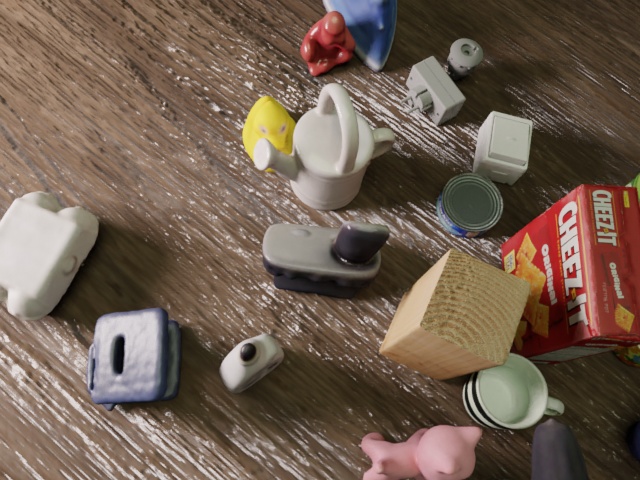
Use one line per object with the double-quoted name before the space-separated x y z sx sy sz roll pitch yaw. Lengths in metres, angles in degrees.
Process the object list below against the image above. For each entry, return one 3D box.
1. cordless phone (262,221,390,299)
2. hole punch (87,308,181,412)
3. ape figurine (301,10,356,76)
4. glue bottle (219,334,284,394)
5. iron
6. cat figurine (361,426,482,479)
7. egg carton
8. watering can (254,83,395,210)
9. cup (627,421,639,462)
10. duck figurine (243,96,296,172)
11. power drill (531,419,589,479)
"cordless phone" 0.006 0.002 0.673 0.147 0.185 0.094 4 71 -4
"hole punch" -0.215 0.137 0.656 0.101 0.091 0.108 -2 72 -6
"ape figurine" 0.014 -0.289 0.818 0.078 0.092 0.076 11 71 -2
"glue bottle" -0.076 0.131 0.629 0.078 0.173 0.037 -33 78 -14
"iron" 0.068 -0.394 0.832 0.119 0.141 0.258 -11 73 -9
"cat figurine" 0.116 0.244 0.640 0.128 0.117 0.067 -6 72 -8
"egg carton" -0.342 0.018 0.693 0.107 0.069 0.150 22 71 2
"watering can" 0.009 -0.112 0.706 0.173 0.194 0.101 -35 78 -15
"cup" 0.427 0.238 0.686 0.118 0.095 0.091 -19 75 -11
"duck figurine" -0.066 -0.154 0.769 0.077 0.086 0.104 -6 73 -8
"power drill" 0.221 0.303 0.584 0.075 0.208 0.229 -7 73 -8
